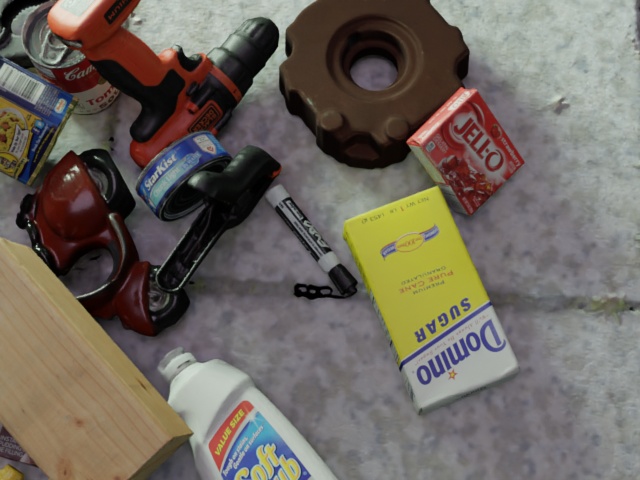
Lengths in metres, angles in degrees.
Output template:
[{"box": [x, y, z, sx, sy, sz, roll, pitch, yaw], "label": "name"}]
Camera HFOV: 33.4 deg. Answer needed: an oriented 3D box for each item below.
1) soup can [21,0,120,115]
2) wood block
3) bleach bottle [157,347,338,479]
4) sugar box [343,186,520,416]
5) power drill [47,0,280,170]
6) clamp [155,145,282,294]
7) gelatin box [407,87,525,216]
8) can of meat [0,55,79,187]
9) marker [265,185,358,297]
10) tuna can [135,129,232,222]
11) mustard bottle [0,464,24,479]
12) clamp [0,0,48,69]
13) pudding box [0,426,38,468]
[{"box": [-0.223, -0.163, 0.967, 0.068, 0.102, 0.068, -1, 72, 2], "label": "soup can"}, {"box": [-0.205, 0.105, 0.829, 0.090, 0.091, 0.206, -43, 81, -2], "label": "wood block"}, {"box": [-0.053, 0.194, 0.868, 0.102, 0.068, 0.251, -39, 73, -10], "label": "bleach bottle"}, {"box": [0.094, 0.051, 0.916, 0.093, 0.048, 0.176, -21, 71, -5], "label": "sugar box"}, {"box": [-0.130, -0.169, 0.927, 0.057, 0.187, 0.184, 28, 74, 43], "label": "power drill"}, {"box": [-0.078, -0.040, 0.905, 0.039, 0.120, 0.171, 33, 44, 3], "label": "clamp"}, {"box": [0.129, -0.078, 0.940, 0.073, 0.030, 0.089, -44, 117, -11], "label": "gelatin box"}, {"box": [-0.272, -0.105, 0.942, 0.084, 0.102, 0.057, 29, 41, -15], "label": "can of meat"}, {"box": [-0.006, 0.001, 0.950, 0.020, 0.020, 0.121, -36, 74, -9], "label": "marker"}, {"box": [-0.118, -0.055, 0.938, 0.086, 0.086, 0.034, -39, 77, -10], "label": "tuna can"}, {"box": [-0.305, 0.264, 0.856, 0.096, 0.058, 0.191, 34, 77, 12], "label": "mustard bottle"}, {"box": [-0.306, -0.181, 1.011, 0.210, 0.036, 0.164, -24, 74, -2], "label": "clamp"}, {"box": [-0.205, 0.152, 0.898, 0.113, 0.039, 0.090, 13, 73, 6], "label": "pudding box"}]
